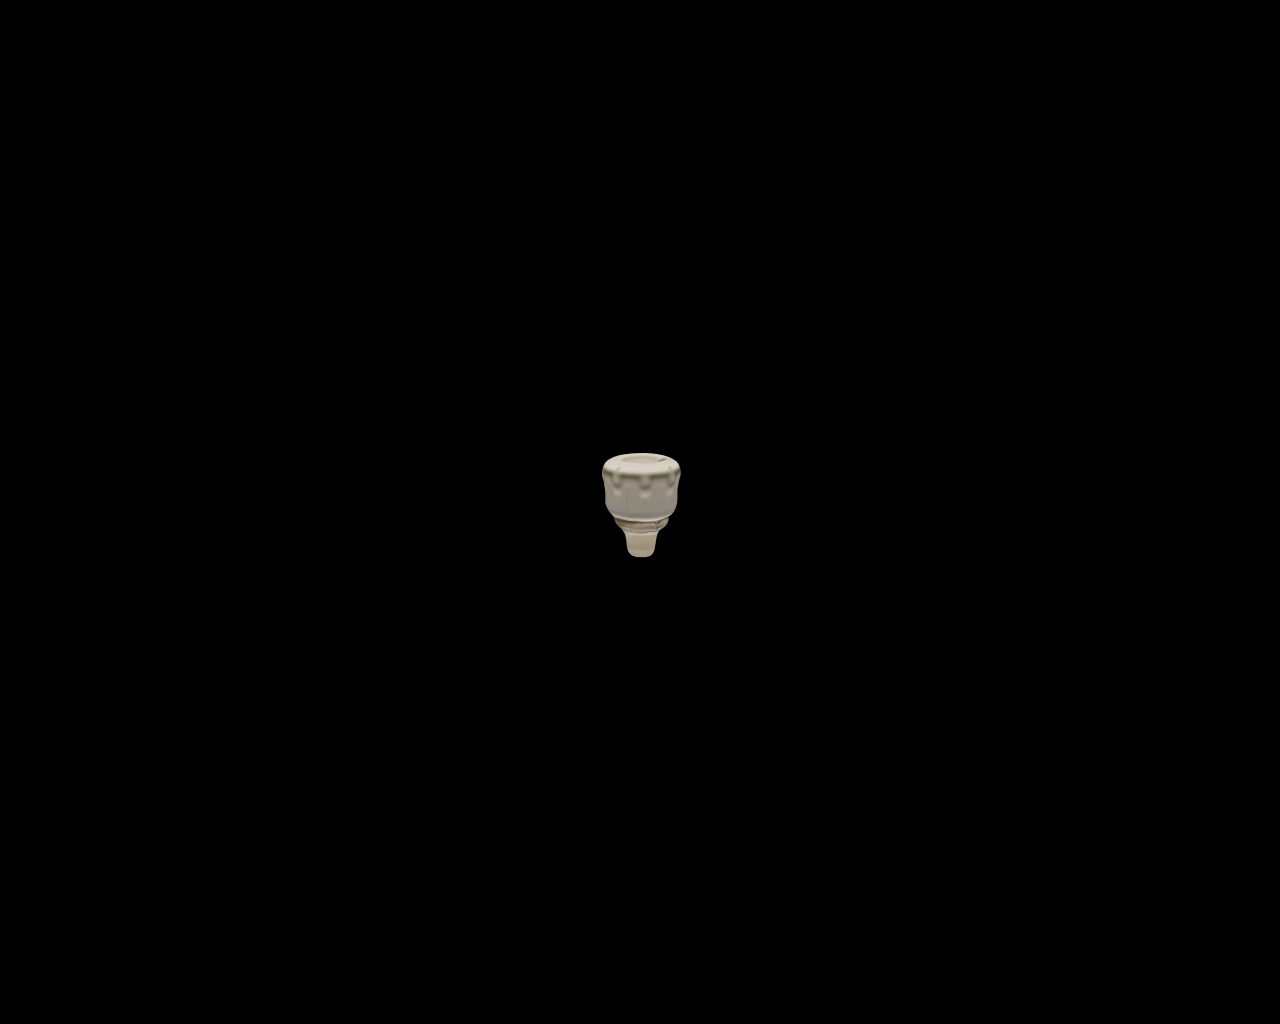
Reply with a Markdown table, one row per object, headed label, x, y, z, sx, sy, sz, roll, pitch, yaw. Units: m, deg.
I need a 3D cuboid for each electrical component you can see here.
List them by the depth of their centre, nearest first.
| label | x | y | z | sx | sy | sz | roll | pitch | yaw |
| --- | --- | --- | --- | --- | --- | --- | --- | --- | --- |
| electrical component | 0.001 | -0.003 | 0.650 | 0.048 | 0.062 | 0.048 | 0 | 14 | 0 |
